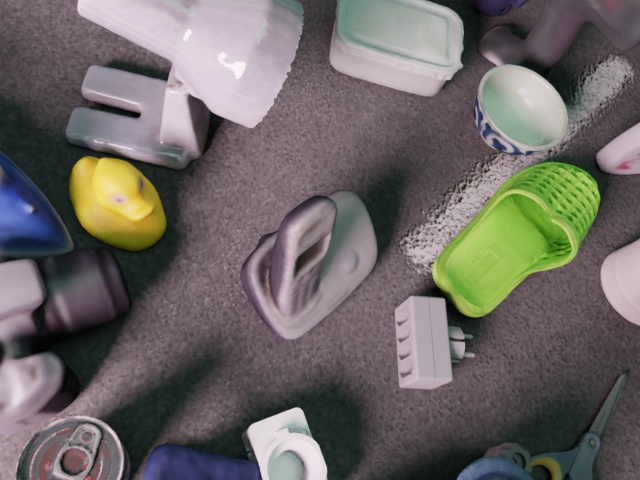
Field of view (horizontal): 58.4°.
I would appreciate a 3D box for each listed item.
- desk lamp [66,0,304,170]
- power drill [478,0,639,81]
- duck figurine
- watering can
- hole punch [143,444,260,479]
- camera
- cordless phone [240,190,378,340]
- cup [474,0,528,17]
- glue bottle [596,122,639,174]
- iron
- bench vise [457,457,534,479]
[{"bbox_3d":[-0.133,-0.157,0.530,0.203,0.213,0.118,11,64,-11],"label":"desk lamp"},{"bbox_3d":[0.292,-0.301,0.718,0.229,0.208,0.076,45,63,7],"label":"power drill"},{"bbox_3d":[-0.190,-0.046,0.535,0.104,0.086,0.078,43,62,6],"label":"duck figurine"},{"bbox_3d":[0.405,0.026,0.609,0.101,0.194,0.173,21,62,-5],"label":"watering can"},{"bbox_3d":[-0.095,0.216,0.440,0.101,0.091,0.108,12,63,-10],"label":"hole punch"},{"bbox_3d":[-0.225,0.064,0.467,0.137,0.100,0.143,-20,73,-23],"label":"camera"},{"bbox_3d":[0.005,0.002,0.512,0.094,0.185,0.148,44,63,7],"label":"cordless phone"},{"bbox_3d":[0.258,-0.349,0.795,0.092,0.095,0.118,7,65,-13],"label":"cup"},{"bbox_3d":[0.425,-0.138,0.702,0.078,0.173,0.037,-5,67,-17],"label":"glue bottle"},{"bbox_3d":[-0.331,-0.074,0.476,0.258,0.141,0.119,26,62,-3],"label":"iron"},{"bbox_3d":[0.114,0.234,0.418,0.208,0.219,0.121,-13,70,-20],"label":"bench vise"}]
